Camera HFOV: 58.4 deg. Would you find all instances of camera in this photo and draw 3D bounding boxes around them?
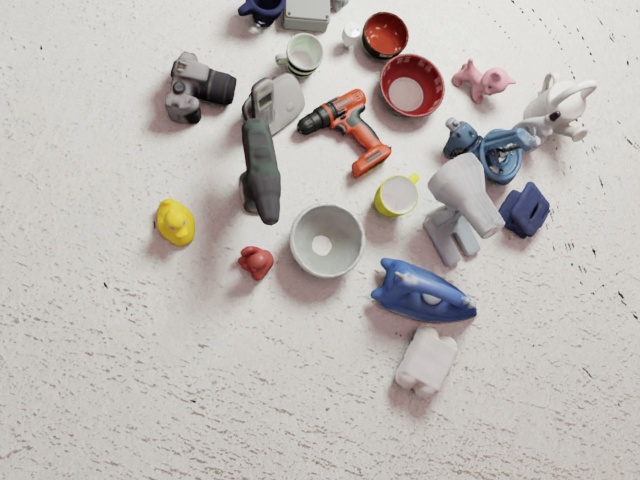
[{"bbox_3d":[-0.258,-0.332,1.257,0.137,0.100,0.143,12,78,-8],"label":"camera"}]

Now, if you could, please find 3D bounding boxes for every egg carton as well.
[{"bbox_3d":[0.233,0.266,1.250,0.107,0.069,0.150,30,76,-4],"label":"egg carton"}]

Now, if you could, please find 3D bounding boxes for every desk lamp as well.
[{"bbox_3d":[0.311,-0.065,1.251,0.118,0.213,0.203,-26,85,-13],"label":"desk lamp"}]

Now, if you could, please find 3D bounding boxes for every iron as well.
[{"bbox_3d":[0.250,0.118,1.244,0.258,0.141,0.119,19,77,-6],"label":"iron"}]

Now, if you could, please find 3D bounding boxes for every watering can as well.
[{"bbox_3d":[0.581,-0.319,1.355,0.101,0.194,0.173,-37,88,-14],"label":"watering can"}]

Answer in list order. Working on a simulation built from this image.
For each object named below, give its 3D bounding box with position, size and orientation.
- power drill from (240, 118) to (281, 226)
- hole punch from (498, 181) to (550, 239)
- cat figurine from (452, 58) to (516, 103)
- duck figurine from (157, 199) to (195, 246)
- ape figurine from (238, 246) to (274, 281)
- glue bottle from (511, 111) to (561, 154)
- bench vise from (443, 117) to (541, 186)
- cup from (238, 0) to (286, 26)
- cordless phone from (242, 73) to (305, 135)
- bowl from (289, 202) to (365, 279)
[{"bbox_3d":[-0.122,-0.123,1.187,0.076,0.208,0.230,-8,81,-11],"label":"power drill"},{"bbox_3d":[0.488,-0.070,1.346,0.101,0.091,0.109,34,76,-2],"label":"hole punch"},{"bbox_3d":[0.397,-0.390,1.375,0.128,0.117,0.067,37,76,-1],"label":"cat figurine"},{"bbox_3d":[-0.305,-0.043,1.203,0.077,0.086,0.104,-26,85,-13],"label":"duck figurine"},{"bbox_3d":[-0.133,0.046,1.214,0.076,0.092,0.078,-8,81,-11],"label":"ape figurine"},{"bbox_3d":[0.513,-0.263,1.344,0.037,0.173,0.078,-21,84,-13],"label":"glue bottle"},{"bbox_3d":[0.380,-0.207,1.286,0.207,0.219,0.121,16,77,-7],"label":"bench vise"},{"bbox_3d":[-0.137,-0.530,1.318,0.118,0.095,0.092,-33,87,-14],"label":"cup"},{"bbox_3d":[-0.097,-0.311,1.238,0.148,0.185,0.094,-43,89,-14],"label":"cordless phone"},{"bbox_3d":[0.012,0.004,1.256,0.167,0.074,0.167,2,79,-10],"label":"bowl"}]
